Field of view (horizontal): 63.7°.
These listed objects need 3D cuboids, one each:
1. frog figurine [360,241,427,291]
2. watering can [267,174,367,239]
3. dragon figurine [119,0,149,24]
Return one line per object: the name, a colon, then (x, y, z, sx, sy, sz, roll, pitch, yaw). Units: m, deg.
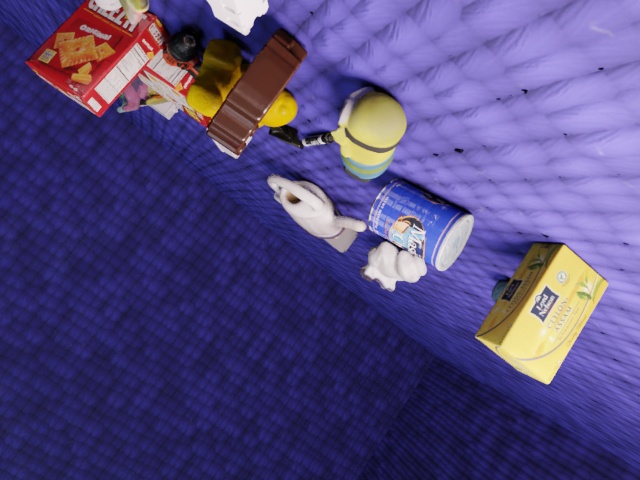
frog figurine: (0.202, 0.056, 1.336, 0.157, 0.136, 0.125, -35, 14, 43)
watering can: (0.004, -0.067, 1.328, 0.351, 0.104, 0.221, 32, -8, 32)
dragon figurine: (-0.255, -0.397, 0.528, 0.246, 0.123, 0.401, 40, -19, 29)
